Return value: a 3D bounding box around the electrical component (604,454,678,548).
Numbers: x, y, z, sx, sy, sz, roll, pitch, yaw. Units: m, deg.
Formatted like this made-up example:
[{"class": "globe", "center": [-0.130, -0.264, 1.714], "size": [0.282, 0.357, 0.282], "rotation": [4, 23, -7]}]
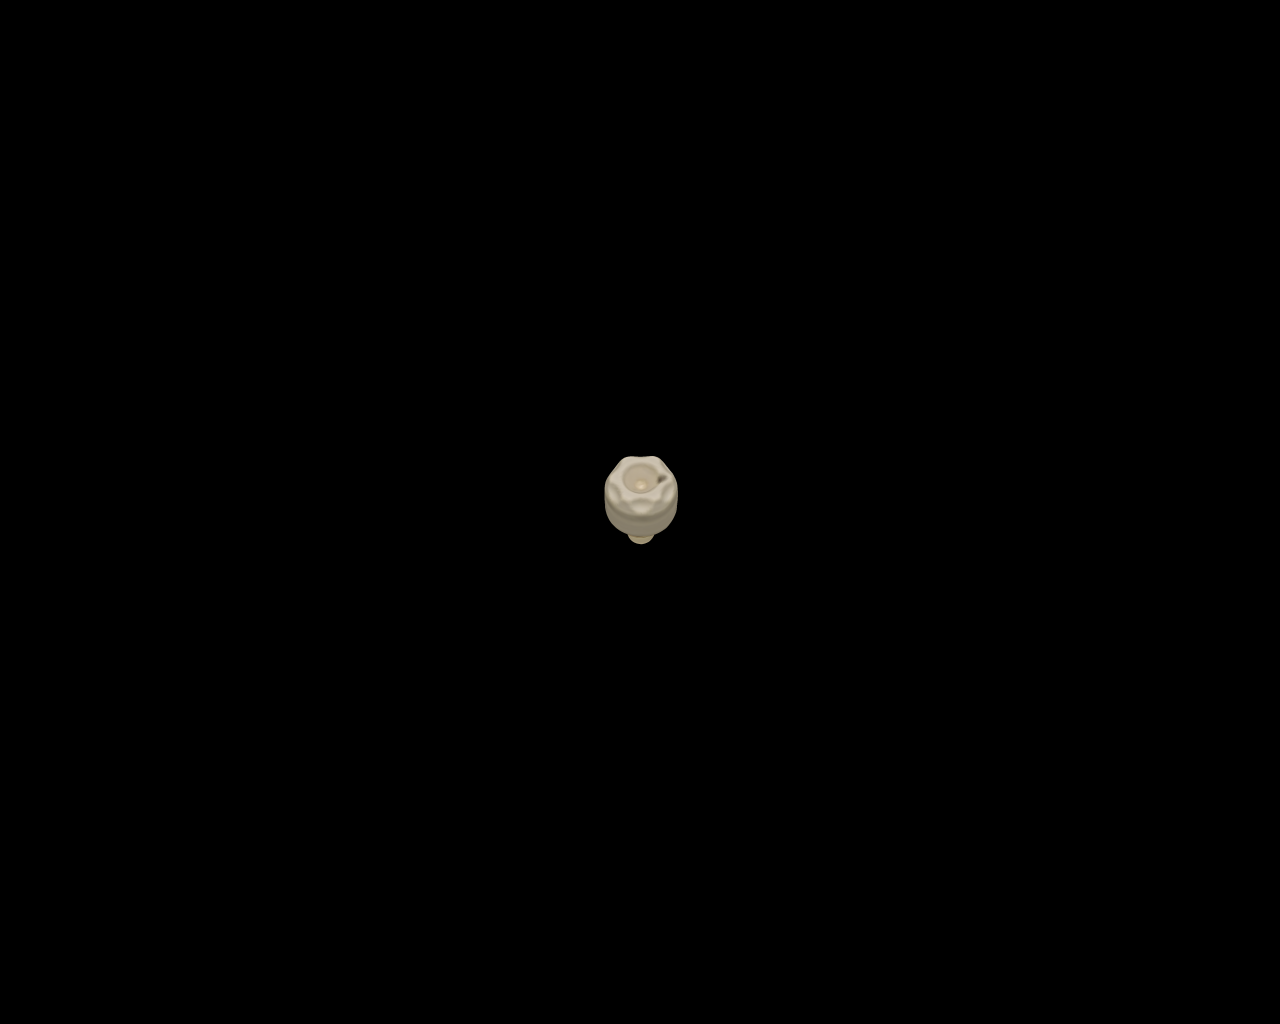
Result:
[{"class": "electrical component", "center": [0.001, -0.003, 0.650], "size": [0.043, 0.043, 0.062], "rotation": [0, -36, 0]}]
